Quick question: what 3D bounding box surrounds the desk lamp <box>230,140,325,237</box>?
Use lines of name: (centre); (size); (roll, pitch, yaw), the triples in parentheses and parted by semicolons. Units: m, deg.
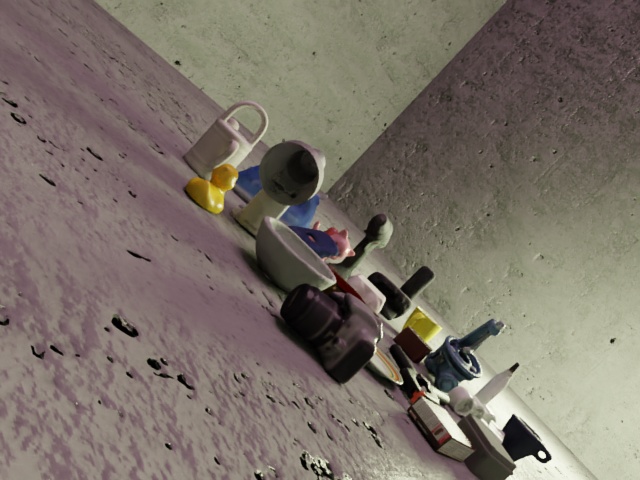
desk lamp: (-0.075, -0.102, 1.145); (0.118, 0.213, 0.203); (44, 7, 0)

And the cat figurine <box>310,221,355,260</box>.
cat figurine: (0.019, 0.010, 1.416); (0.127, 0.117, 0.067); (45, 7, 14)

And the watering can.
watering can: (-0.197, -0.223, 1.245); (0.101, 0.194, 0.172); (36, 10, -48)

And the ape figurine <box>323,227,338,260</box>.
ape figurine: (0.014, 0.005, 1.519); (0.078, 0.092, 0.076); (42, 7, -13)

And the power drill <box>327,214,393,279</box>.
power drill: (0.116, 0.020, 1.529); (0.075, 0.208, 0.230); (45, 7, 10)

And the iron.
iron: (-0.101, -0.123, 1.424); (0.259, 0.141, 0.118); (39, 8, -35)

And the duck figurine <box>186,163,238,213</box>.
duck figurine: (-0.186, -0.101, 1.033); (0.077, 0.086, 0.105); (44, 7, 6)

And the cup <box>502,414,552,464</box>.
cup: (0.430, 0.450, 1.235); (0.092, 0.095, 0.117); (36, 10, -48)

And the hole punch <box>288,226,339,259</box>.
hole punch: (-0.026, 0.013, 1.248); (0.101, 0.091, 0.108); (38, 9, -38)

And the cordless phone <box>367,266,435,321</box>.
cordless phone: (0.223, 0.123, 1.627); (0.148, 0.185, 0.094); (43, 7, -3)

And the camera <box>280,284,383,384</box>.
camera: (0.015, 0.113, 0.841); (0.137, 0.100, 0.143); (41, 7, -18)

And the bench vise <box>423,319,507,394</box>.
bench vise: (0.351, 0.258, 1.411); (0.122, 0.219, 0.207); (41, 7, -19)

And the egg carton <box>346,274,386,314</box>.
egg carton: (0.097, 0.132, 1.328); (0.107, 0.069, 0.150); (45, 7, 7)

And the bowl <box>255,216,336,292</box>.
bowl: (-0.055, 0.040, 0.987); (0.167, 0.074, 0.167); (43, 7, -6)

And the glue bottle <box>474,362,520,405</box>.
glue bottle: (0.425, 0.363, 1.404); (0.037, 0.173, 0.078); (46, 7, 23)
